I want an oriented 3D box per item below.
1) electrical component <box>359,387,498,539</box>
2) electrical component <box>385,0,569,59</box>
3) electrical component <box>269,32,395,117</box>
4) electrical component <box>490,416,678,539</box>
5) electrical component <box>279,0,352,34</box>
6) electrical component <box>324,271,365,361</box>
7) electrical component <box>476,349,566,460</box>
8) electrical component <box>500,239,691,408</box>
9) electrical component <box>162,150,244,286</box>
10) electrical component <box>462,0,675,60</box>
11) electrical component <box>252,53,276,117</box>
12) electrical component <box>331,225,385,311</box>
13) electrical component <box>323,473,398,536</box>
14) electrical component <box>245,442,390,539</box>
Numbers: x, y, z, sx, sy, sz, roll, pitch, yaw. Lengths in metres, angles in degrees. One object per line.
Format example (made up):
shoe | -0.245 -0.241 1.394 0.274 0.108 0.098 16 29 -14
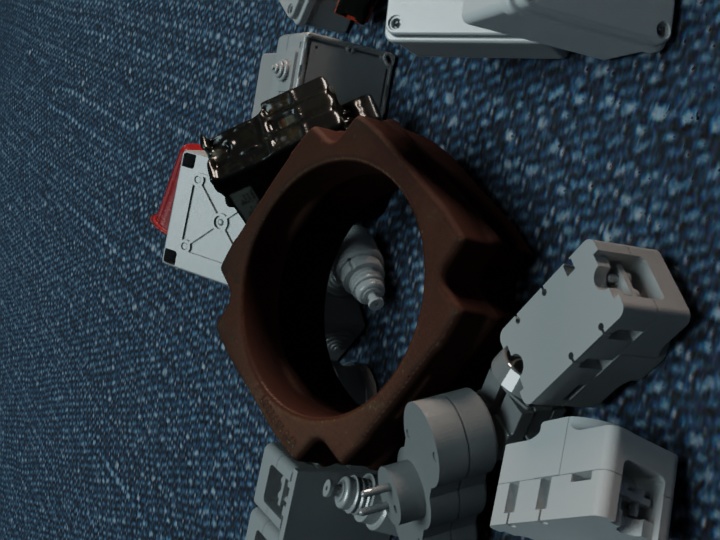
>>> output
electrical component | 0.034 0.133 0.659 0.138 0.074 0.052 95 156 -43
electrical component | 0.078 -0.190 0.669 0.109 0.056 0.108 6 89 24
electrical component | -0.031 -0.150 0.853 0.061 0.096 0.061 17 98 60
electrical component | 0.118 0.114 0.571 0.089 0.050 0.055 -26 42 55
electrical component | -0.031 -0.277 0.922 0.108 0.056 0.108 -62 36 31
electrical component | -0.042 0.034 0.882 0.099 0.048 0.099 -52 42 42
electrical component | 0.096 0.076 0.639 0.066 0.048 0.055 58 139 48
electrical component | 0.128 0.031 0.582 0.089 0.056 0.050 -54 41 40
electrical component | -0.110 -0.044 0.958 0.109 0.056 0.108 18 102 22
electrical component | 0.119 -0.181 0.592 0.056 0.109 0.108 4 87 62
electrical component | -0.053 -0.141 0.938 0.100 0.048 0.099 17 99 59
electrical component | 0.000 0.000 0.824 0.040 0.040 0.078 -61 37 32
electrical component | 0.012 0.158 0.738 0.040 0.078 0.040 -52 28 42
electrical component | -0.035 0.206 0.790 0.062 0.089 0.150 27 107 58
